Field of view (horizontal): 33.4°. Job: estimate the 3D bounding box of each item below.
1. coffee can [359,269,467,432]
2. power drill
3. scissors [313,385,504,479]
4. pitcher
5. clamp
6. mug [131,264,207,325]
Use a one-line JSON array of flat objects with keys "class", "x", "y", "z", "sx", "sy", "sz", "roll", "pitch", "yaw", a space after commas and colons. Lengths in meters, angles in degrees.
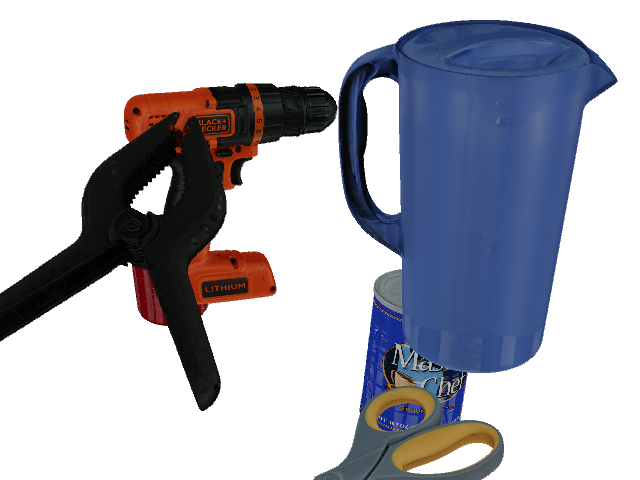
[{"class": "coffee can", "x": 0.096, "y": 0.112, "z": 1.046, "sx": 0.103, "sy": 0.140, "sz": 0.103, "roll": 5, "pitch": 22, "yaw": -2}, {"class": "power drill", "x": -0.075, "y": -0.043, "z": 0.922, "sx": 0.184, "sy": 0.188, "sz": 0.057, "roll": -6, "pitch": 21, "yaw": -18}, {"class": "scissors", "x": 0.006, "y": 0.128, "z": 0.612, "sx": 0.201, "sy": 0.016, "sz": 0.096, "roll": -10, "pitch": 30, "yaw": -15}, {"class": "pitcher", "x": 0.106, "y": -0.031, "z": 0.774, "sx": 0.144, "sy": 0.243, "sz": 0.149, "roll": -19, "pitch": 33, "yaw": -34}, {"class": "clamp", "x": -0.107, "y": 0.007, "z": 0.672, "sx": 0.165, "sy": 0.209, "sz": 0.036, "roll": 18, "pitch": -31, "yaw": 14}, {"class": "mug", "x": -0.177, "y": 0.038, "z": 1.205, "sx": 0.117, "sy": 0.081, "sz": 0.093, "roll": 25, "pitch": 41, "yaw": 36}]
